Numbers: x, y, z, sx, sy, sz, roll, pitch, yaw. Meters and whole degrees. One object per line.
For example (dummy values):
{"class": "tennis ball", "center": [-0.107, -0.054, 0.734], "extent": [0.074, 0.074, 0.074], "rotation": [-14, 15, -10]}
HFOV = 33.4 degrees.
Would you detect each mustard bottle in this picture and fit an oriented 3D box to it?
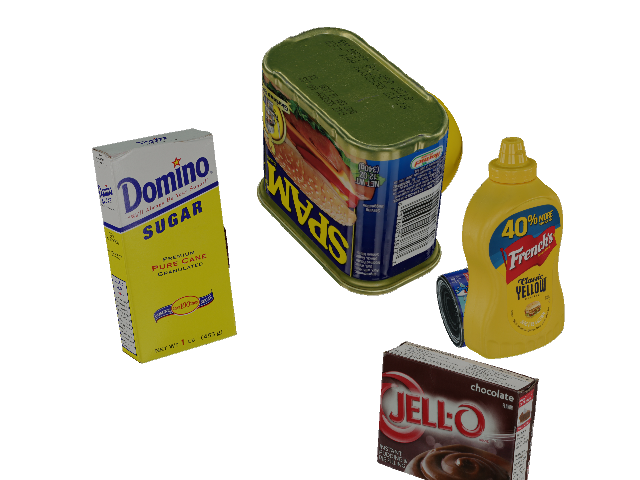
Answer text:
{"class": "mustard bottle", "center": [0.170, 0.003, 0.937], "extent": [0.096, 0.192, 0.058], "rotation": [-15, 23, -24]}

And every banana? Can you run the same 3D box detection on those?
{"class": "banana", "center": [0.065, -0.063, 0.744], "extent": [0.069, 0.037, 0.197], "rotation": [4, 30, 2]}

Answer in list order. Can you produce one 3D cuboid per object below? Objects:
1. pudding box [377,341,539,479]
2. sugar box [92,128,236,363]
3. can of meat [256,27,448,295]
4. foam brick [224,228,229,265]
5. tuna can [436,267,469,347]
{"class": "pudding box", "center": [0.097, 0.131, 0.774], "extent": [0.114, 0.090, 0.039], "rotation": [12, 19, 31]}
{"class": "sugar box", "center": [-0.126, 0.003, 0.877], "extent": [0.093, 0.176, 0.048], "rotation": [-16, 21, -30]}
{"class": "can of meat", "center": [0.013, -0.039, 0.499], "extent": [0.057, 0.084, 0.102], "rotation": [-24, 49, -25]}
{"class": "foam brick", "center": [-0.149, 0.004, 1.228], "extent": [0.078, 0.053, 0.051], "rotation": [-9, 28, -10]}
{"class": "tuna can", "center": [0.159, 0.076, 1.197], "extent": [0.033, 0.086, 0.086], "rotation": [-14, 2, -8]}
